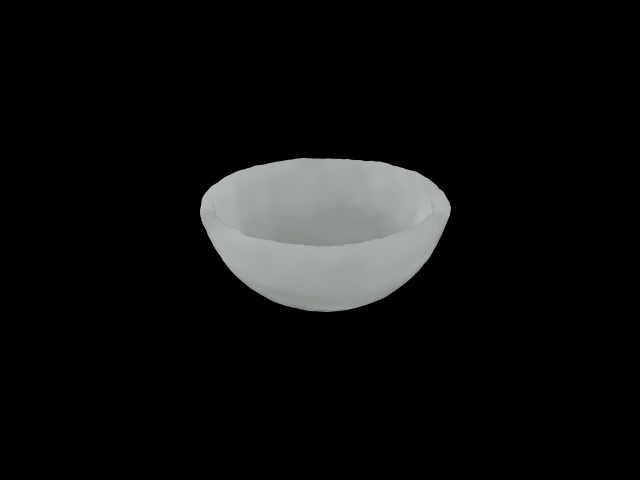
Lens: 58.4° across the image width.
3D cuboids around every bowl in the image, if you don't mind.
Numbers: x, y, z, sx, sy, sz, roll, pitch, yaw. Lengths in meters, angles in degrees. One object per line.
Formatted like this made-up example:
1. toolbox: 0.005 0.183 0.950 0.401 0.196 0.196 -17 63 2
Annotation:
1. bowl: 0.004 0.001 0.400 0.167 0.075 0.167 0 26 0
